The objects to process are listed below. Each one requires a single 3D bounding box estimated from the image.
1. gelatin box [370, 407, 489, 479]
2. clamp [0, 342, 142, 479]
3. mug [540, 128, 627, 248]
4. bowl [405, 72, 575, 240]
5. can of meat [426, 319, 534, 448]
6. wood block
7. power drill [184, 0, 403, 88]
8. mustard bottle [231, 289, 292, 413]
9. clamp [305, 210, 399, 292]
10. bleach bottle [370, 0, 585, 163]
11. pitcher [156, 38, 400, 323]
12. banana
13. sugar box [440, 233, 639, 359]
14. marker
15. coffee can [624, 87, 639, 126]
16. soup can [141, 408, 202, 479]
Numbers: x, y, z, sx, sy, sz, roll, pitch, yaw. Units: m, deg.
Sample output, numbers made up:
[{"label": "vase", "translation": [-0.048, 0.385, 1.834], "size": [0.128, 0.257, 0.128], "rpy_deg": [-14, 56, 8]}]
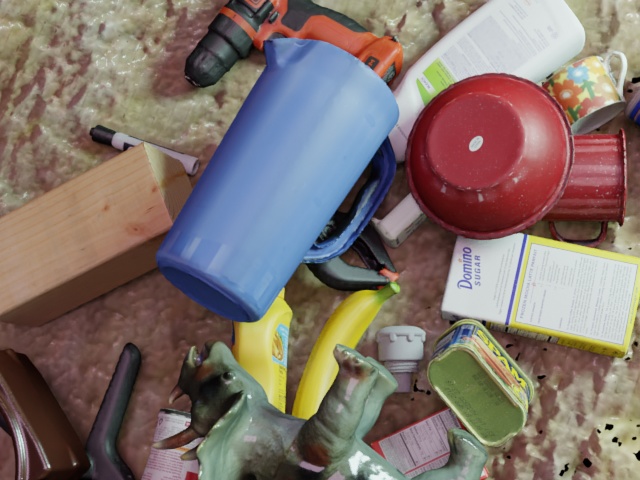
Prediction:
[{"label": "gelatin box", "translation": [0.101, 0.204, 0.987], "size": [0.089, 0.030, 0.073], "rpy_deg": [-25, 73, -5]}, {"label": "clamp", "translation": [-0.237, 0.215, 1.015], "size": [0.164, 0.036, 0.210], "rpy_deg": [-13, 74, 8]}, {"label": "mug", "translation": [0.246, -0.047, 1.019], "size": [0.081, 0.093, 0.117], "rpy_deg": [0, 111, 11]}, {"label": "bowl", "translation": [0.148, -0.084, 0.977], "size": [0.162, 0.055, 0.162], "rpy_deg": [-4, 79, 21]}, {"label": "can of meat", "translation": [0.143, 0.129, 0.960], "size": [0.057, 0.083, 0.102], "rpy_deg": [-41, 88, 16]}, {"label": "wood block", "translation": [-0.223, -0.001, 1.023], "size": [0.206, 0.090, 0.090], "rpy_deg": [-26, 74, 12]}, {"label": "power drill", "translation": [-0.024, -0.192, 1.095], "size": [0.188, 0.057, 0.184], "rpy_deg": [38, 85, 13]}, {"label": "mustard bottle", "translation": [-0.057, 0.116, 0.992], "size": [0.058, 0.096, 0.191], "rpy_deg": [1, 75, 8]}, {"label": "clamp", "translation": [-0.007, 0.001, 1.030], "size": [0.171, 0.039, 0.120], "rpy_deg": [40, 66, 6]}, {"label": "bleach bottle", "translation": [0.135, -0.162, 1.068], "size": [0.251, 0.068, 0.102], "rpy_deg": [-34, 74, -2]}, {"label": "pitcher", "translation": [-0.033, -0.045, 0.958], "size": [0.149, 0.145, 0.242], "rpy_deg": [28, 72, 10]}, {"label": "banana", "translation": [0.010, 0.123, 1.000], "size": [0.037, 0.070, 0.197], "rpy_deg": [30, 74, -17]}, {"label": "sugar box", "translation": [0.210, 0.047, 1.012], "size": [0.176, 0.048, 0.093], "rpy_deg": [12, 76, 13]}, {"label": "marker", "translation": [-0.183, -0.094, 1.104], "size": [0.121, 0.020, 0.020], "rpy_deg": [19, 77, 11]}, {"label": "coffee can", "translation": [0.375, -0.113, 1.008], "size": [0.102, 0.103, 0.140], "rpy_deg": [-44, 75, -7]}, {"label": "soup can", "translation": [-0.130, 0.214, 0.989], "size": [0.068, 0.068, 0.102], "rpy_deg": [12, 76, 9]}]
